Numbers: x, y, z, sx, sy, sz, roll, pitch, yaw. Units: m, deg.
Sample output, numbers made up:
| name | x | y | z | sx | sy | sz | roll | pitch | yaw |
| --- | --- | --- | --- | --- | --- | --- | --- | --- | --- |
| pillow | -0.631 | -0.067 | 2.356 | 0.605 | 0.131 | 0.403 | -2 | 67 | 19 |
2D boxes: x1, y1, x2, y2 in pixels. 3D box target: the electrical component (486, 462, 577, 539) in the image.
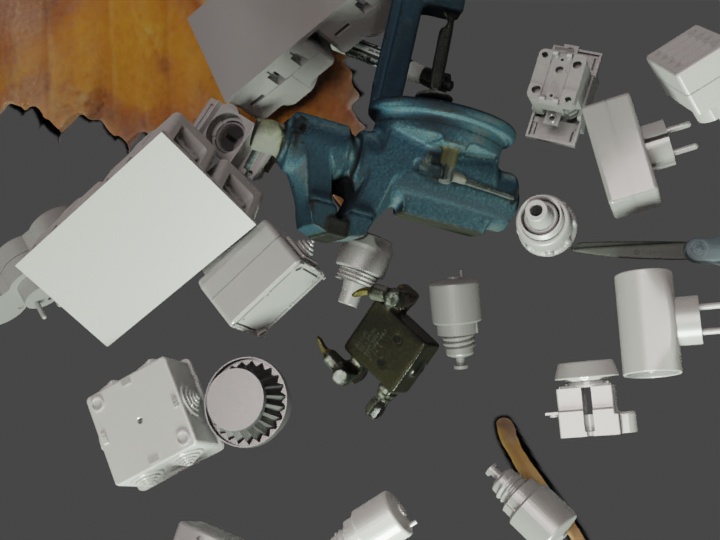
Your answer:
| name | x | y | z | sx | sy | sz | roll | pitch | yaw |
| --- | --- | --- | --- | --- | --- | --- | --- | --- | --- |
| electrical component | 0.127 | 0.177 | 0.813 | 0.078 | 0.040 | 0.040 | 43 | 94 | 23 |

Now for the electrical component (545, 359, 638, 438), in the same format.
| name | x | y | z | sx | sy | sz | roll | pitch | yaw |
| --- | --- | --- | --- | --- | --- | --- | --- | --- | --- |
| electrical component | 0.173 | 0.097 | 0.813 | 0.066 | 0.048 | 0.055 | -7 | 83 | 18 |

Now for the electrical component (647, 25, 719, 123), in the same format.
| name | x | y | z | sx | sy | sz | roll | pitch | yaw |
| --- | --- | --- | --- | --- | --- | --- | --- | --- | --- |
| electrical component | 0.267 | -0.138 | 0.823 | 0.047 | 0.083 | 0.075 | -32 | 108 | 10 |

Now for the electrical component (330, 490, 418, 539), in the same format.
| name | x | y | z | sx | sy | sz | roll | pitch | yaw |
| --- | --- | --- | --- | --- | --- | --- | --- | --- | --- |
| electrical component | 0.005 | 0.207 | 0.848 | 0.078 | 0.040 | 0.040 | -34 | 69 | 10 |

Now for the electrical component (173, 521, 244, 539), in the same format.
| name | x | y | z | sx | sy | sz | roll | pitch | yaw |
| --- | --- | --- | --- | --- | --- | --- | --- | --- | --- |
| electrical component | -0.138 | 0.242 | 0.870 | 0.047 | 0.077 | 0.065 | 17 | 84 | 22 |

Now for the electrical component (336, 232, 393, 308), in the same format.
| name | x | y | z | sx | sy | sz | roll | pitch | yaw |
| --- | --- | --- | --- | --- | --- | --- | --- | --- | --- |
| electrical component | 0.000 | 0.000 | 0.896 | 0.043 | 0.043 | 0.062 | 18 | 85 | 22 |

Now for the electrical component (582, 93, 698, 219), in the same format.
| name | x | y | z | sx | sy | sz | roll | pitch | yaw |
| --- | --- | --- | --- | --- | --- | --- | --- | --- | --- |
| electrical component | 0.223 | -0.094 | 0.837 | 0.076 | 0.047 | 0.083 | -17 | 73 | 15 |

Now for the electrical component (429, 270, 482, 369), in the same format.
| name | x | y | z | sx | sy | sz | roll | pitch | yaw |
| --- | --- | --- | --- | --- | --- | --- | --- | --- | --- |
| electrical component | 0.078 | 0.040 | 0.862 | 0.040 | 0.040 | 0.078 | -4 | 94 | 18 |

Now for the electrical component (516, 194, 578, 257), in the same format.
| name | x | y | z | sx | sy | sz | roll | pitch | yaw |
| --- | --- | --- | --- | --- | --- | --- | --- | --- | --- |
| electrical component | 0.143 | -0.039 | 0.844 | 0.048 | 0.062 | 0.048 | -4 | 77 | 18 |

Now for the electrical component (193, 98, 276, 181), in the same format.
| name | x | y | z | sx | sy | sz | roll | pitch | yaw |
| --- | --- | --- | --- | --- | --- | --- | --- | --- | --- |
| electrical component | -0.107 | -0.111 | 0.946 | 0.081 | 0.064 | 0.042 | 34 | 90 | 22 |

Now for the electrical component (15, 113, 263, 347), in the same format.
| name | x | y | z | sx | sy | sz | roll | pitch | yaw |
| --- | --- | --- | --- | --- | --- | --- | --- | --- | --- |
| electrical component | -0.185 | -0.034 | 0.916 | 0.186 | 0.060 | 0.105 | -37 | 110 | 22 |

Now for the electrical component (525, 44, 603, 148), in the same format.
| name | x | y | z | sx | sy | sz | roll | pitch | yaw |
| --- | --- | --- | --- | --- | --- | --- | --- | --- | --- |
| electrical component | 0.161 | -0.144 | 0.861 | 0.042 | 0.064 | 0.081 | 15 | 83 | 22 |

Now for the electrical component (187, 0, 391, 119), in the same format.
| name | x | y | z | sx | sy | sz | roll | pitch | yaw |
| --- | --- | --- | --- | --- | --- | --- | --- | --- | --- |
| electrical component | -0.048 | -0.229 | 0.937 | 0.186 | 0.060 | 0.105 | -36 | 60 | 18 |

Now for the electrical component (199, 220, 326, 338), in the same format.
| name | x | y | z | sx | sy | sz | roll | pitch | yaw |
| --- | --- | --- | --- | --- | --- | --- | --- | --- | --- |
| electrical component | -0.080 | 0.001 | 0.913 | 0.096 | 0.062 | 0.061 | -43 | 68 | 6 |

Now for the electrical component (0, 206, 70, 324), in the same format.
| name | x | y | z | sx | sy | sz | roll | pitch | yaw |
| --- | --- | --- | --- | --- | --- | --- | --- | --- | --- |
| electrical component | -0.299 | 0.010 | 0.992 | 0.138 | 0.052 | 0.073 | -37 | 69 | 8 |

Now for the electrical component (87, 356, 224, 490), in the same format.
| name | x | y | z | sx | sy | sz | roll | pitch | yaw |
| --- | --- | --- | --- | --- | --- | --- | --- | --- | --- |
| electrical component | -0.178 | 0.131 | 0.924 | 0.100 | 0.048 | 0.099 | -29 | 70 | 11 |

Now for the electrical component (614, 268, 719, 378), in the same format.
| name | x | y | z | sx | sy | sz | roll | pitch | yaw |
| --- | --- | --- | --- | --- | --- | --- | --- | --- | --- |
| electrical component | 0.234 | 0.039 | 0.805 | 0.079 | 0.044 | 0.077 | -6 | 76 | 18 |
